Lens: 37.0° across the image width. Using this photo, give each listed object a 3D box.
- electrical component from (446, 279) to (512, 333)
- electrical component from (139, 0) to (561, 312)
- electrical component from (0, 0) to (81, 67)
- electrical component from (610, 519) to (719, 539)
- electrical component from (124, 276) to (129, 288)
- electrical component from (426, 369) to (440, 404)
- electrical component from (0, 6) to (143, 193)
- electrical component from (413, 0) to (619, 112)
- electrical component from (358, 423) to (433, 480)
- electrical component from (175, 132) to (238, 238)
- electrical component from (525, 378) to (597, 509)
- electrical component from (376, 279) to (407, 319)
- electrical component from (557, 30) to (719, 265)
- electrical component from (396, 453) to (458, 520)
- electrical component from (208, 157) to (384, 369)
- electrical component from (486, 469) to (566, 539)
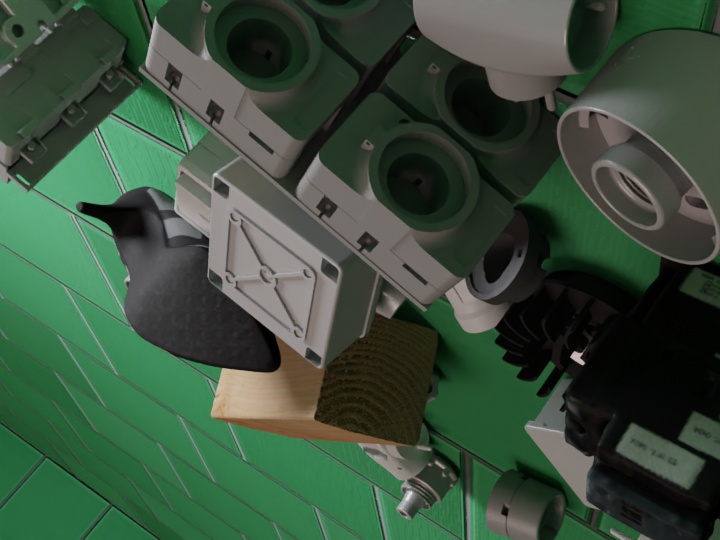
[{"bbox_3d":[0.071,0.010,0.678,0.040,0.040,0.046,0,129,55],"label":"electrical component"},{"bbox_3d":[0.000,-0.085,0.529,0.186,0.105,0.060,40,156,-2],"label":"electrical component"},{"bbox_3d":[-0.239,-0.179,0.720,0.059,0.095,0.053,8,142,50],"label":"electrical component"},{"bbox_3d":[0.214,0.194,0.747,0.079,0.077,0.043,30,155,21],"label":"electrical component"},{"bbox_3d":[-0.201,0.007,1.056,0.040,0.046,0.040,32,155,17],"label":"electrical component"},{"bbox_3d":[0.037,0.092,0.876,0.035,0.035,0.061,48,157,-20],"label":"electrical component"},{"bbox_3d":[-0.221,-0.126,0.757,0.079,0.121,0.063,41,154,-4],"label":"electrical component"},{"bbox_3d":[0.071,-0.102,0.474,0.077,0.043,0.079,22,151,34],"label":"electrical component"},{"bbox_3d":[0.036,0.151,0.970,0.077,0.043,0.079,49,155,-21],"label":"electrical component"},{"bbox_3d":[-0.096,-0.053,0.779,0.062,0.061,0.096,37,156,4],"label":"electrical component"},{"bbox_3d":[0.172,0.118,0.709,0.100,0.048,0.099,1,136,55],"label":"electrical component"},{"bbox_3d":[0.000,0.000,0.756,0.077,0.043,0.079,38,156,4],"label":"electrical component"},{"bbox_3d":[0.138,-0.052,0.469,0.099,0.064,0.099,45,168,12],"label":"electrical component"},{"bbox_3d":[0.058,0.205,1.009,0.048,0.062,0.048,32,155,17],"label":"electrical component"},{"bbox_3d":[-0.040,-0.010,0.685,0.109,0.056,0.108,37,144,19],"label":"electrical component"},{"bbox_3d":[0.139,0.200,0.895,0.047,0.055,0.055,16,147,35],"label":"electrical component"}]
